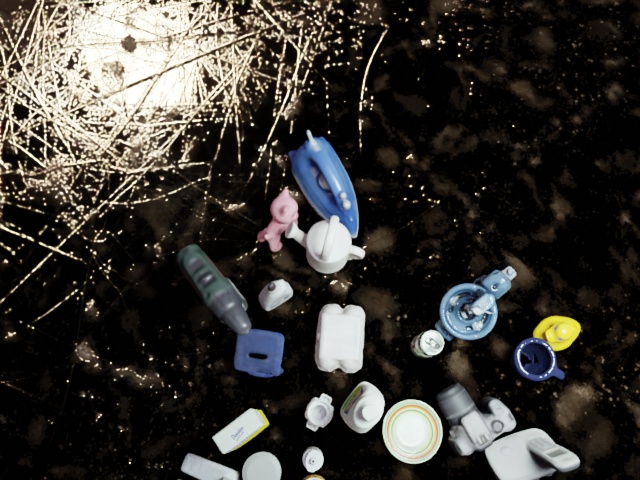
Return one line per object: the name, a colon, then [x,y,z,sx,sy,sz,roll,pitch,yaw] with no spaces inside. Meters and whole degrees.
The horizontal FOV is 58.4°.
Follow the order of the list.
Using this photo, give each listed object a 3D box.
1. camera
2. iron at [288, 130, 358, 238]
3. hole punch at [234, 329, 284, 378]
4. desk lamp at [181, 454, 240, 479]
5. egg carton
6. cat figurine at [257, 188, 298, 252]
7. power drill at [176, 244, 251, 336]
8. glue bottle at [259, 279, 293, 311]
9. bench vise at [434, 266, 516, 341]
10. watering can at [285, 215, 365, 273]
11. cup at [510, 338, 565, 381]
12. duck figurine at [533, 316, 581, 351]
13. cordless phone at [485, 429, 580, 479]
camera: [0.324,0.371,1.224,0.143,0.101,0.137,-29,78,-9]
iron: [0.025,-0.132,1.326,0.119,0.141,0.258,-28,78,-8]
hole punch: [-0.130,0.247,1.249,0.108,0.091,0.101,7,75,1]
desk lamp: [-0.205,0.512,1.114,0.203,0.213,0.118,19,76,4]
egg carton: [0.044,0.218,1.272,0.107,0.069,0.150,4,75,-1]
cat figurine: [-0.093,-0.048,1.313,0.067,0.118,0.128,31,77,7]
power drill: [-0.213,0.117,1.220,0.076,0.208,0.229,-39,79,-10]
glue bottle: [-0.099,0.113,1.242,0.078,0.173,0.037,-30,78,-9]
bench vise: [0.339,0.120,1.229,0.121,0.220,0.207,30,77,6]
watering can: [0.011,0.007,1.262,0.173,0.194,0.101,-5,75,-3]
cup: [0.469,0.271,1.258,0.117,0.095,0.092,31,77,6]
duck figurine: [0.540,0.206,1.281,0.104,0.086,0.077,-17,76,-6]
cordless phone: [0.430,0.449,1.163,0.147,0.185,0.094,-20,76,-6]
